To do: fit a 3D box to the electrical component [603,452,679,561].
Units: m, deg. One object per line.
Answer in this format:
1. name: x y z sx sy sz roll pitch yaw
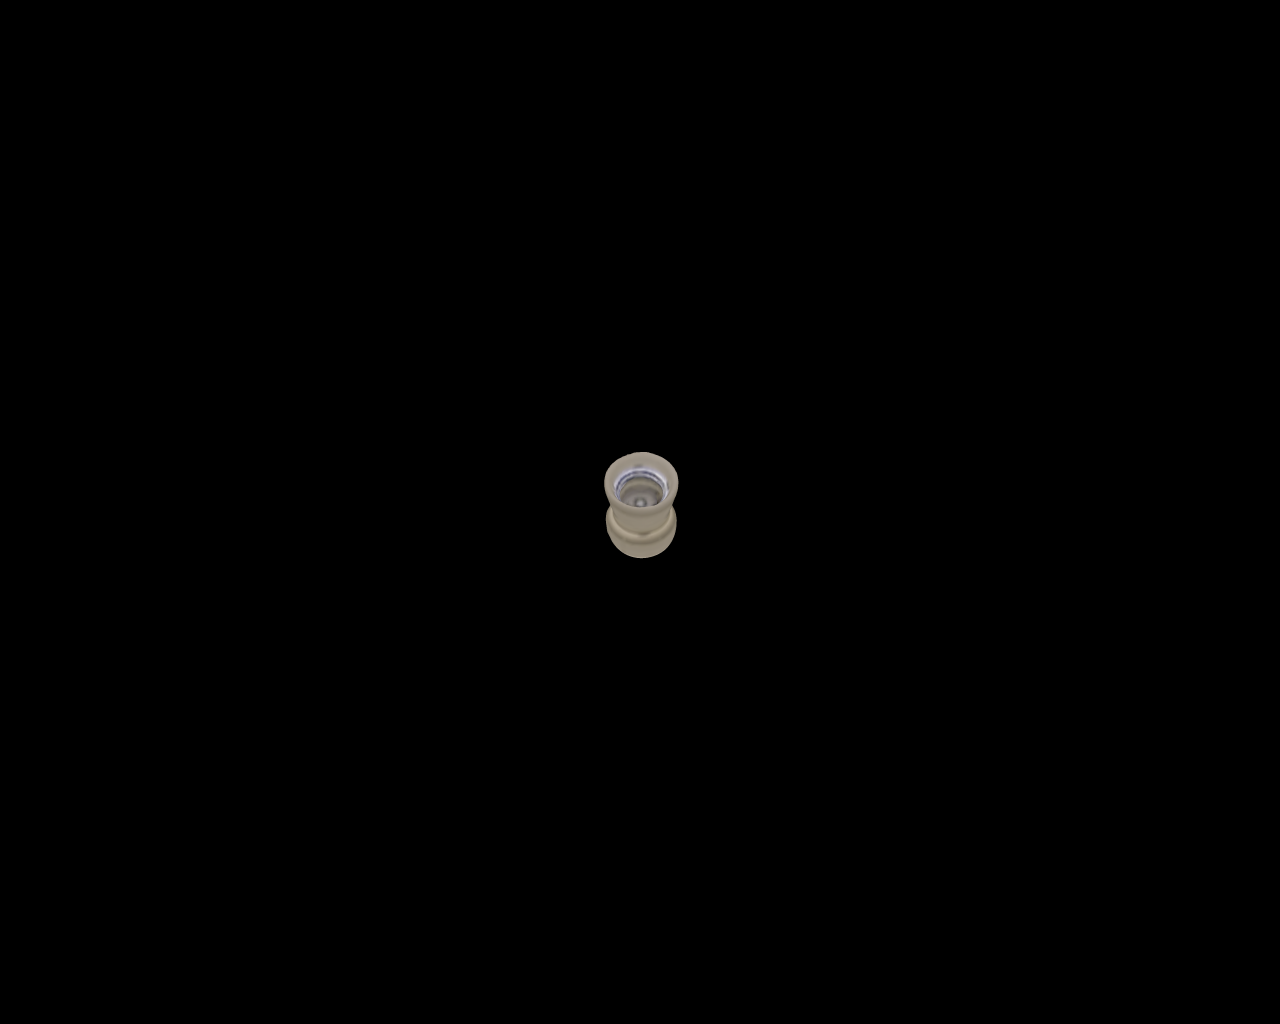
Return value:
1. electrical component: 0.001 -0.003 0.650 0.045 0.045 0.055 0 -37 0
